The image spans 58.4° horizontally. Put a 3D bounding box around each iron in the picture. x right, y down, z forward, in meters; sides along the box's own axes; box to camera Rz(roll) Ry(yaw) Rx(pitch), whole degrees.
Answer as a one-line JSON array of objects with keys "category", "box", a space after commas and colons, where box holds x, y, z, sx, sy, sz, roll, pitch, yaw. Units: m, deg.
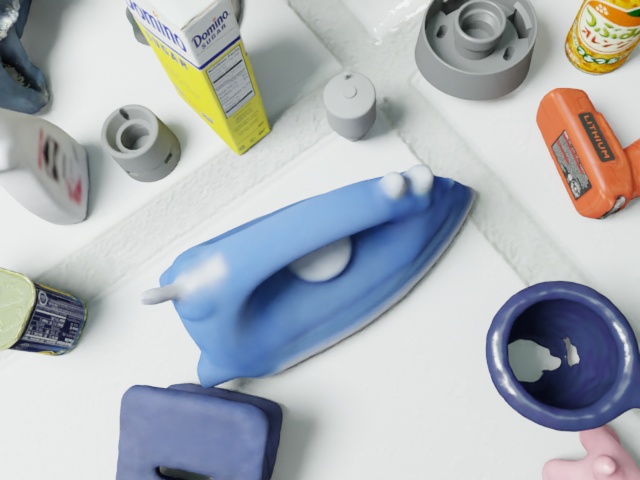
[{"category": "iron", "box": [0.004, 0.001, 0.403, 0.258, 0.141, 0.118, -28, 73, -2]}]

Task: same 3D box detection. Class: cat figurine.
[{"category": "cat figurine", "box": [0.212, 0.173, 0.345, 0.127, 0.118, 0.067, 41, 82, 15]}]

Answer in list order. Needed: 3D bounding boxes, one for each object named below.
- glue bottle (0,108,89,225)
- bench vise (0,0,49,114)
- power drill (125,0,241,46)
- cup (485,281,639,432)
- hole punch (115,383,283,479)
[{"category": "glue bottle", "box": [-0.232, -0.071, 0.431, 0.037, 0.173, 0.078, -12, 73, 3]}, {"category": "bench vise", "box": [-0.295, -0.209, 0.453, 0.121, 0.220, 0.207, -26, 73, -1]}, {"category": "power drill", "box": [-0.133, -0.242, 0.451, 0.229, 0.208, 0.076, 8, 75, 8]}, {"category": "cup", "box": [0.165, 0.086, 0.386, 0.117, 0.095, 0.092, 25, 78, 12]}, {"category": "hole punch", "box": [-0.083, 0.154, 0.395, 0.108, 0.091, 0.101, 8, 75, 8]}]
